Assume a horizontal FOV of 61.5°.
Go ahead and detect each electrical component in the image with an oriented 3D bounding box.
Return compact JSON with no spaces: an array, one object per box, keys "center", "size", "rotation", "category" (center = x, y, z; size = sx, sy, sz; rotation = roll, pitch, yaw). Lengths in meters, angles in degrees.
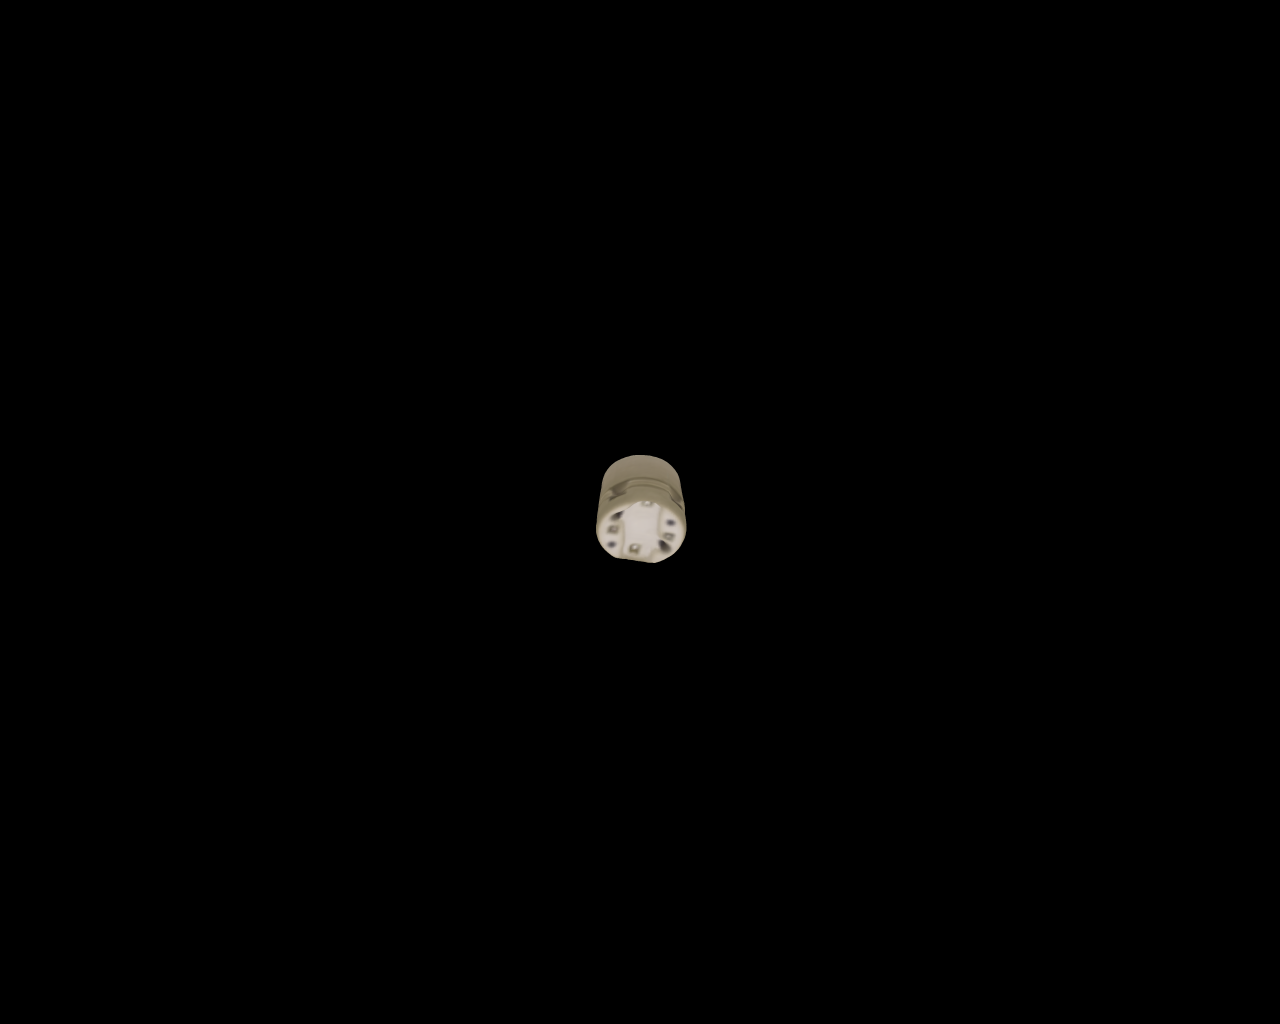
[{"center":[0.001,-0.003,0.650],"size":[0.055,0.055,0.047],"rotation":[0,43,0],"category":"electrical component"}]
